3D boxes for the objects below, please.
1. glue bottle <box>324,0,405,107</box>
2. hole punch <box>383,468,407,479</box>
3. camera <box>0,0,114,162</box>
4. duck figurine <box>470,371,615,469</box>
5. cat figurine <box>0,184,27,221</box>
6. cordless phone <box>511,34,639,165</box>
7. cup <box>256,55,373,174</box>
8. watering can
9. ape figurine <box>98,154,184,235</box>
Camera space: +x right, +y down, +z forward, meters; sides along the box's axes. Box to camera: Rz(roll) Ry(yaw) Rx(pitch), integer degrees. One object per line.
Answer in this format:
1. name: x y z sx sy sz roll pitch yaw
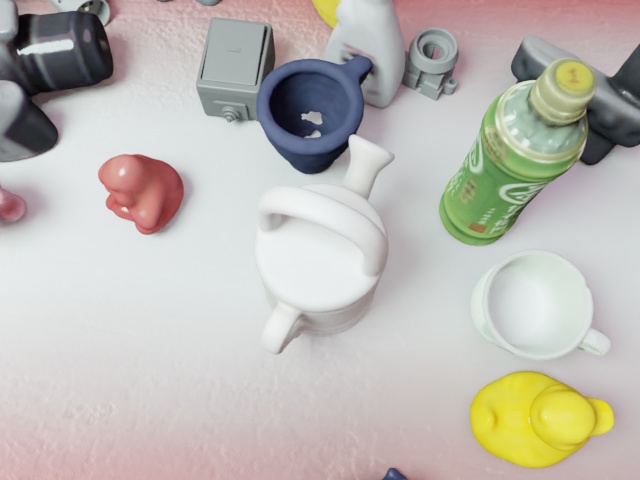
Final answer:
1. glue bottle: 0.043 -0.186 0.508 0.078 0.173 0.037 23 73 7
2. hole punch: 0.035 0.229 0.414 0.101 0.091 0.108 -7 72 -3
3. camera: -0.271 -0.163 0.532 0.137 0.101 0.143 -10 72 -4
4. duck figurine: 0.175 0.140 0.449 0.104 0.086 0.077 -1 72 -1
5. cat figurine: -0.312 -0.048 0.484 0.127 0.118 0.067 40 75 11
6. cordless phone: 0.253 -0.161 0.498 0.147 0.185 0.094 32 74 9
7. cup: 0.000 -0.110 0.523 0.091 0.095 0.118 44 76 12
8. watering can: 0.002 0.001 0.434 0.101 0.194 0.173 5 72 1
9. ape figurine: -0.161 -0.047 0.500 0.076 0.092 0.078 -19 73 -7
